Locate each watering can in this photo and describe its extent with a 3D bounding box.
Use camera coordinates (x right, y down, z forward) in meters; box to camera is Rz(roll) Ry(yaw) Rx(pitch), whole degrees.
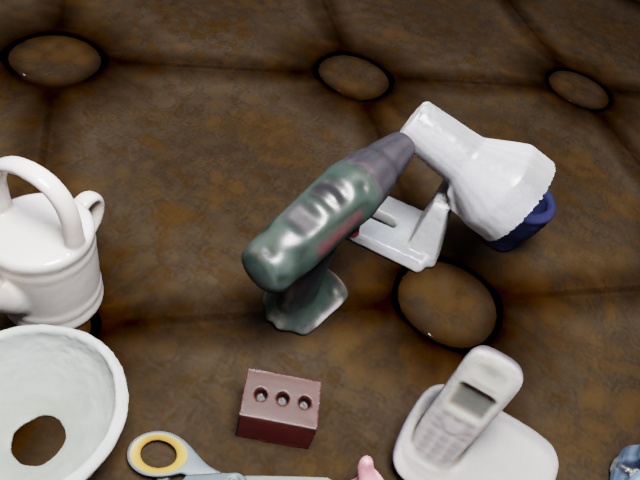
[{"bbox_3d":[-0.272,0.006,0.553,0.101,0.194,0.173,10,48,-7],"label":"watering can"}]

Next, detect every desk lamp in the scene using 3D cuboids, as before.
[{"bbox_3d":[0.152,-0.058,0.716,0.203,0.213,0.118,25,48,7],"label":"desk lamp"}]

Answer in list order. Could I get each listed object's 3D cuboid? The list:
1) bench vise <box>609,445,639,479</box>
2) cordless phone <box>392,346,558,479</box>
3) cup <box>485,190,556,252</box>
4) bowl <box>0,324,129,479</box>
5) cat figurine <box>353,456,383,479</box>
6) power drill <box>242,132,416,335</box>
[{"bbox_3d":[0.332,0.224,0.515,0.121,0.220,0.207,18,47,0],"label":"bench vise"},{"bbox_3d":[0.160,0.181,0.528,0.147,0.185,0.094,26,48,8],"label":"cordless phone"},{"bbox_3d":[0.275,-0.038,0.814,0.091,0.095,0.118,33,49,14],"label":"cup"},{"bbox_3d":[-0.254,0.162,0.503,0.167,0.075,0.167,8,48,-9],"label":"bowl"},{"bbox_3d":[0.070,0.244,0.493,0.067,0.118,0.127,-24,59,-31],"label":"cat figurine"},{"bbox_3d":[0.006,0.002,0.625,0.075,0.208,0.230,37,50,17],"label":"power drill"}]
